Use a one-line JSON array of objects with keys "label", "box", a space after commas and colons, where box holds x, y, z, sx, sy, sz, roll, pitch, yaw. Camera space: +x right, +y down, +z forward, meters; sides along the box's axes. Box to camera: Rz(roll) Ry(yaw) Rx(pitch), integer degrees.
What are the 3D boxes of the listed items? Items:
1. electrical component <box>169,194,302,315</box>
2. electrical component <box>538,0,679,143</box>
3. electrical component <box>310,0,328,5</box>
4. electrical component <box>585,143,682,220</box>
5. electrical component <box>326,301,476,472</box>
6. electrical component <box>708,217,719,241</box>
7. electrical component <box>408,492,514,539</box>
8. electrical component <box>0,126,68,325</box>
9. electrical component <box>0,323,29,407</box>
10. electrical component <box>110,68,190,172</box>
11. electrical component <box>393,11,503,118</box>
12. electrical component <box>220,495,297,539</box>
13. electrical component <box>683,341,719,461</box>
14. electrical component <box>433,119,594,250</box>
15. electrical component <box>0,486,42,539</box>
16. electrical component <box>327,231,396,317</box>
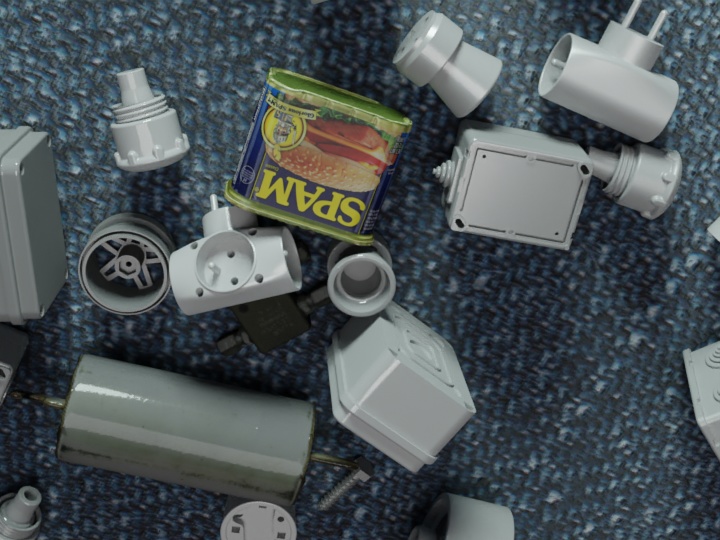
[{"label": "electrical component", "box": [-0.084, -0.016, 0.708, 0.077, 0.044, 0.079, -13, 70, 9]}, {"label": "electrical component", "box": [0.165, -0.131, 0.679, 0.077, 0.043, 0.079, 21, 111, -11]}, {"label": "electrical component", "box": [-0.004, -0.184, 0.647, 0.055, 0.045, 0.045, -4, 113, -1]}, {"label": "electrical component", "box": [0.177, -0.064, 0.709, 0.062, 0.048, 0.048, 18, 111, -3]}, {"label": "electrical component", "box": [0.024, 0.073, 0.722, 0.078, 0.113, 0.057, 36, 104, -16]}, {"label": "electrical component", "box": [0.279, -0.042, 0.723, 0.043, 0.043, 0.081, 37, 107, -17]}, {"label": "electrical component", "box": [0.064, 0.217, 0.792, 0.060, 0.108, 0.108, 20, 111, -5]}, {"label": "electrical component", "box": [-0.229, -0.029, 0.685, 0.057, 0.078, 0.113, 0, 113, 1]}, {"label": "electrical component", "box": [-0.283, 0.060, 0.730, 0.096, 0.061, 0.061, 24, 110, -12]}, {"label": "electrical component", "box": [-0.137, -0.095, 0.680, 0.048, 0.048, 0.062, -12, 107, 3]}, {"label": "electrical component", "box": [0.054, -0.129, 0.674, 0.055, 0.045, 0.045, 35, 107, -15]}, {"label": "electrical component", "box": [-0.074, 0.181, 0.800, 0.055, 0.047, 0.055, -1, 113, -2]}, {"label": "electrical component", "box": [0.273, 0.103, 0.756, 0.048, 0.099, 0.099, -26, 112, 22]}, {"label": "electrical component", "box": [0.093, -0.058, 0.697, 0.096, 0.061, 0.061, 10, 112, -7]}, {"label": "electrical component", "box": [-0.256, 0.184, 0.791, 0.043, 0.043, 0.062, 31, 117, -15]}, {"label": "electrical component", "box": [0.000, 0.000, 0.721, 0.045, 0.055, 0.045, -1, 113, -2]}]
